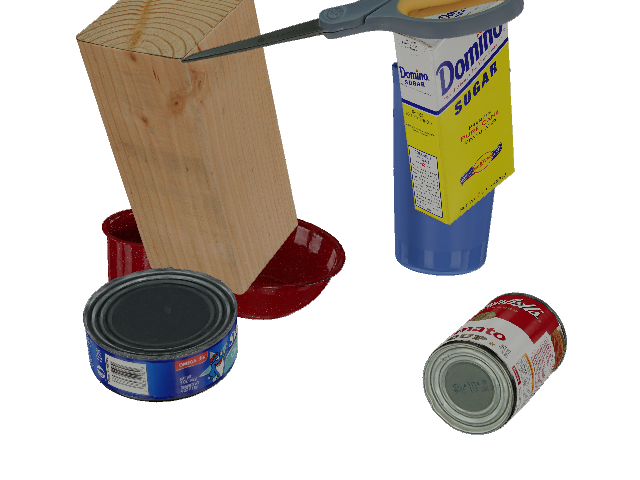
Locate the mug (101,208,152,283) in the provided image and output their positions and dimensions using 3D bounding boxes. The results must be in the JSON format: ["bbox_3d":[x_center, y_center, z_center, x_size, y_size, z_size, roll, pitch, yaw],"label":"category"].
[{"bbox_3d":[-0.203,0.015,1.192,0.093,0.081,0.117,-19,35,-39],"label":"mug"}]

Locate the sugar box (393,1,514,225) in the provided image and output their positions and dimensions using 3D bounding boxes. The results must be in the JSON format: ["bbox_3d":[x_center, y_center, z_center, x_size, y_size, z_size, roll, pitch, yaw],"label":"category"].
[{"bbox_3d":[0.112,-0.109,0.863,0.048,0.176,0.093,30,56,36],"label":"sugar box"}]

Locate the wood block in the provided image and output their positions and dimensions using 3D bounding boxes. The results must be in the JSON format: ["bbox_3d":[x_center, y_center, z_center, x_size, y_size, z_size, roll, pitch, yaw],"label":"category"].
[{"bbox_3d":[-0.089,-0.072,0.768,0.090,0.206,0.090,15,47,27],"label":"wood block"}]

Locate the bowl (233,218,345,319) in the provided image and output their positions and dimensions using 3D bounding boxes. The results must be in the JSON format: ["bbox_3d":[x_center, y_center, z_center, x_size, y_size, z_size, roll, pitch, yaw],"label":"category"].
[{"bbox_3d":[-0.059,0.028,0.995,0.162,0.055,0.162,6,24,-3],"label":"bowl"}]

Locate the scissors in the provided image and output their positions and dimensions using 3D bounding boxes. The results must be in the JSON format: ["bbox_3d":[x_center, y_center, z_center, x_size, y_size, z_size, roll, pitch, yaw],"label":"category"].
[{"bbox_3d":[0.021,-0.143,0.638,0.202,0.096,0.016,-1,-45,20],"label":"scissors"}]

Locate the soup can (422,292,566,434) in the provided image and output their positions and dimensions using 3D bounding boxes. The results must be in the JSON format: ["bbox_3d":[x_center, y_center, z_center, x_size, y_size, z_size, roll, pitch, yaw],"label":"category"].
[{"bbox_3d":[0.121,0.084,0.737,0.069,0.068,0.102,0,16,32],"label":"soup can"}]

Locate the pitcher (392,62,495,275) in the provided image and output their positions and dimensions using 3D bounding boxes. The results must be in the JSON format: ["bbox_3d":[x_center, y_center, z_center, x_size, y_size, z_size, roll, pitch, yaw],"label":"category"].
[{"bbox_3d":[0.142,-0.085,1.228,0.149,0.243,0.145,-9,19,-32],"label":"pitcher"}]

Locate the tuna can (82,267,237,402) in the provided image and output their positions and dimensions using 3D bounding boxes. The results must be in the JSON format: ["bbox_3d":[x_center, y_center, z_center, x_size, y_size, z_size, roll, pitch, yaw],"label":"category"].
[{"bbox_3d":[-0.089,0.052,0.602,0.086,0.034,0.086,0,32,0],"label":"tuna can"}]
